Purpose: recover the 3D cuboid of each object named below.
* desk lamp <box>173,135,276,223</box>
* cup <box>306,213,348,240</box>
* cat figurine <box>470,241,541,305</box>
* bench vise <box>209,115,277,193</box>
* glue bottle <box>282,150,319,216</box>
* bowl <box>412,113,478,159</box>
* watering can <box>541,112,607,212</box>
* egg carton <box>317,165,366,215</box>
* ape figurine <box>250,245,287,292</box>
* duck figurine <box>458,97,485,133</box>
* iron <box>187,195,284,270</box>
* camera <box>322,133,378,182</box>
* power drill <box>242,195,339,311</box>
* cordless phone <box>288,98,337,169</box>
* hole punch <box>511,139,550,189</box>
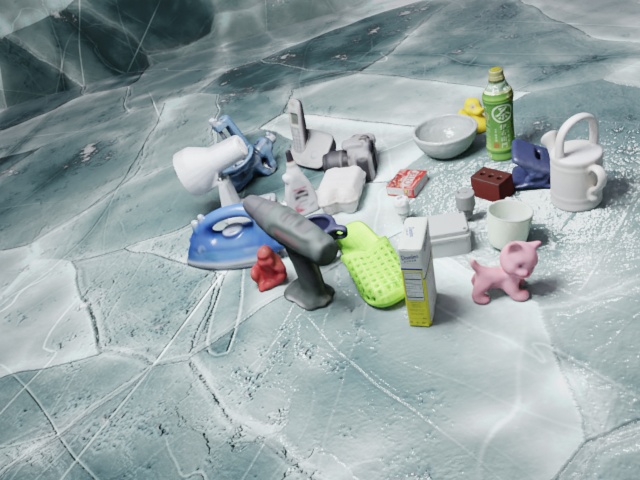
[{"bbox_3d":[-0.236,-0.150,1.429,0.203,0.214,0.118,-12,34,7],"label":"desk lamp"},{"bbox_3d":[0.011,0.004,1.209,0.117,0.095,0.092,1,37,24],"label":"cup"},{"bbox_3d":[0.323,0.045,0.997,0.127,0.118,0.067,-8,35,13],"label":"cat figurine"},{"bbox_3d":[-0.222,-0.260,1.576,0.121,0.220,0.208,7,40,31],"label":"bench vise"},{"bbox_3d":[-0.056,-0.138,1.372,0.078,0.173,0.037,-25,35,-12],"label":"glue bottle"},{"bbox_3d":[0.323,-0.257,1.471,0.167,0.075,0.167,-11,34,8],"label":"bowl"},{"bbox_3d":[0.509,-0.165,1.153,0.101,0.194,0.172,-34,37,-24],"label":"watering can"},{"bbox_3d":[0.054,-0.125,1.400,0.107,0.069,0.150,-4,36,18],"label":"egg carton"},{"bbox_3d":[-0.108,0.052,1.194,0.077,0.092,0.076,4,39,27],"label":"ape figurine"},{"bbox_3d":[0.411,-0.345,1.551,0.078,0.086,0.104,-28,35,-16],"label":"duck figurine"},{"bbox_3d":[-0.202,-0.020,1.292,0.258,0.142,0.118,-11,34,9],"label":"iron"},{"bbox_3d":[0.078,-0.222,1.502,0.136,0.101,0.143,-7,35,14],"label":"camera"},{"bbox_3d":[-0.050,0.026,1.102,0.228,0.209,0.076,21,49,42],"label":"power drill"},{"bbox_3d":[-0.031,-0.293,1.574,0.147,0.185,0.094,19,47,41],"label":"cordless phone"},{"bbox_3d":[0.475,-0.174,1.273,0.101,0.091,0.109,-2,36,20],"label":"hole punch"}]
